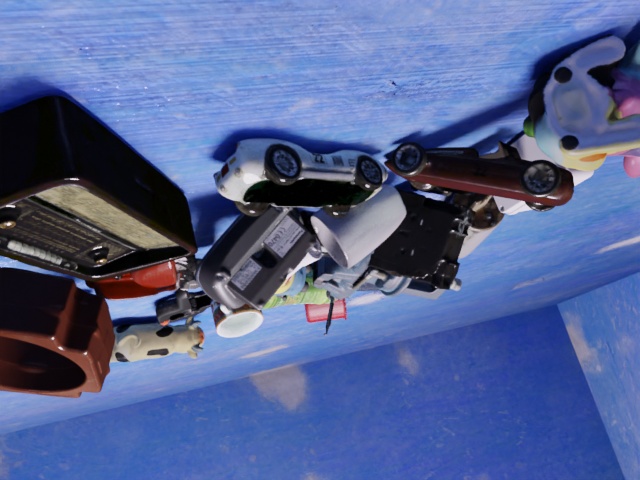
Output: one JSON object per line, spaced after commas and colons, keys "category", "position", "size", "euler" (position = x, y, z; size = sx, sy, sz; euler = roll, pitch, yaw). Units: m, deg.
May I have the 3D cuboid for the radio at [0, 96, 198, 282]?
{"category": "radio", "position": [-0.213, -0.027, 0.478], "size": [0.131, 0.073, 0.229], "euler": [-17, 162, 5]}

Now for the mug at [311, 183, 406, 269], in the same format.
{"category": "mug", "position": [0.050, -0.026, 0.688], "size": [0.107, 0.080, 0.110], "euler": [-32, -163, -10]}

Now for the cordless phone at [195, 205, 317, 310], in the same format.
{"category": "cordless phone", "position": [-0.096, 0.014, 0.679], "size": [0.146, 0.088, 0.184], "euler": [-51, -165, -16]}

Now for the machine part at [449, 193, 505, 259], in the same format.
{"category": "machine part", "position": [0.225, -0.026, 0.830], "size": [0.079, 0.079, 0.243], "euler": [-14, 164, -2]}

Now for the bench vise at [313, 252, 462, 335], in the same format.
{"category": "bench vise", "position": [0.115, 0.057, 0.884], "size": [0.240, 0.129, 0.223], "euler": [16, 129, -19]}

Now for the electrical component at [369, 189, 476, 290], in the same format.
{"category": "electrical component", "position": [0.125, -0.004, 0.722], "size": [0.134, 0.114, 0.058], "euler": [16, 180, 34]}

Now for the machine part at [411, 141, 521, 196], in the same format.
{"category": "machine part", "position": [0.190, -0.084, 0.683], "size": [0.084, 0.039, 0.139], "euler": [10, 162, -36]}

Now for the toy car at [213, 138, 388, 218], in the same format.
{"category": "toy car", "position": [-0.012, -0.064, 0.564], "size": [0.201, 0.056, 0.073], "euler": [-1, 152, -40]}

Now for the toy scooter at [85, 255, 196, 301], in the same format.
{"category": "toy scooter", "position": [-0.223, 0.031, 0.659], "size": [0.135, 0.075, 0.184], "euler": [-8, 166, -17]}

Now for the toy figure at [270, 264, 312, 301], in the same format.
{"category": "toy figure", "position": [-0.077, 0.049, 0.819], "size": [0.089, 0.082, 0.180], "euler": [-18, 165, 17]}

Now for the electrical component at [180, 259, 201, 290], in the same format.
{"category": "electrical component", "position": [-0.185, 0.059, 0.817], "size": [0.078, 0.045, 0.102], "euler": [-23, 161, 19]}

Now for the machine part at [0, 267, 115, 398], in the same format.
{"category": "machine part", "position": [-0.365, 0.116, 0.661], "size": [0.201, 0.087, 0.200], "euler": [8, 144, -9]}

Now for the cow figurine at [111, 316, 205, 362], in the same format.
{"category": "cow figurine", "position": [-0.315, 0.195, 1.059], "size": [0.195, 0.085, 0.127], "euler": [4, 168, -44]}

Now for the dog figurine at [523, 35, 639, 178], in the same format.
{"category": "dog figurine", "position": [0.313, -0.122, 0.567], "size": [0.192, 0.108, 0.219], "euler": [-20, 165, 16]}

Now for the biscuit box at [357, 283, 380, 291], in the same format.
{"category": "biscuit box", "position": [0.118, 0.064, 1.057], "size": [0.063, 0.059, 0.202], "euler": [-26, 160, 34]}

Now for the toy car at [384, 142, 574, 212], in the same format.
{"category": "toy car", "position": [0.171, -0.074, 0.591], "size": [0.202, 0.053, 0.089], "euler": [15, -178, 27]}

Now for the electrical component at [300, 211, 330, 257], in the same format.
{"category": "electrical component", "position": [-0.002, -0.002, 0.771], "size": [0.119, 0.048, 0.075], "euler": [2, 156, -44]}
